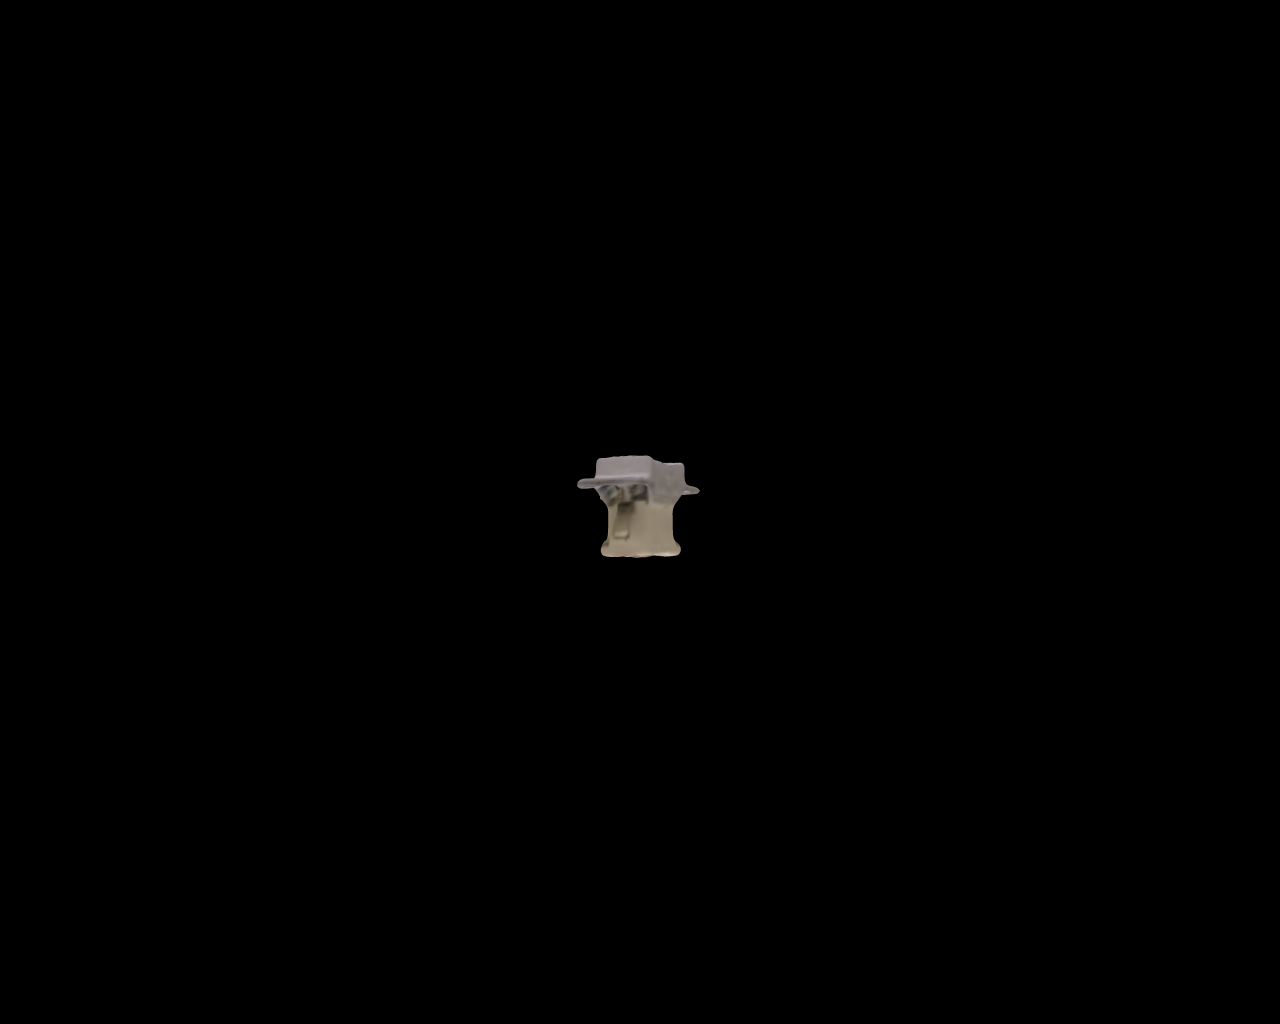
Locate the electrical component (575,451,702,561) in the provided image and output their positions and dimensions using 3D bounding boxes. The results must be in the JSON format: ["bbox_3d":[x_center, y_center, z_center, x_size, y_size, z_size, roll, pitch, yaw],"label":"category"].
[{"bbox_3d":[0.001,-0.003,0.650,0.042,0.063,0.081,-3,-5,32],"label":"electrical component"}]
